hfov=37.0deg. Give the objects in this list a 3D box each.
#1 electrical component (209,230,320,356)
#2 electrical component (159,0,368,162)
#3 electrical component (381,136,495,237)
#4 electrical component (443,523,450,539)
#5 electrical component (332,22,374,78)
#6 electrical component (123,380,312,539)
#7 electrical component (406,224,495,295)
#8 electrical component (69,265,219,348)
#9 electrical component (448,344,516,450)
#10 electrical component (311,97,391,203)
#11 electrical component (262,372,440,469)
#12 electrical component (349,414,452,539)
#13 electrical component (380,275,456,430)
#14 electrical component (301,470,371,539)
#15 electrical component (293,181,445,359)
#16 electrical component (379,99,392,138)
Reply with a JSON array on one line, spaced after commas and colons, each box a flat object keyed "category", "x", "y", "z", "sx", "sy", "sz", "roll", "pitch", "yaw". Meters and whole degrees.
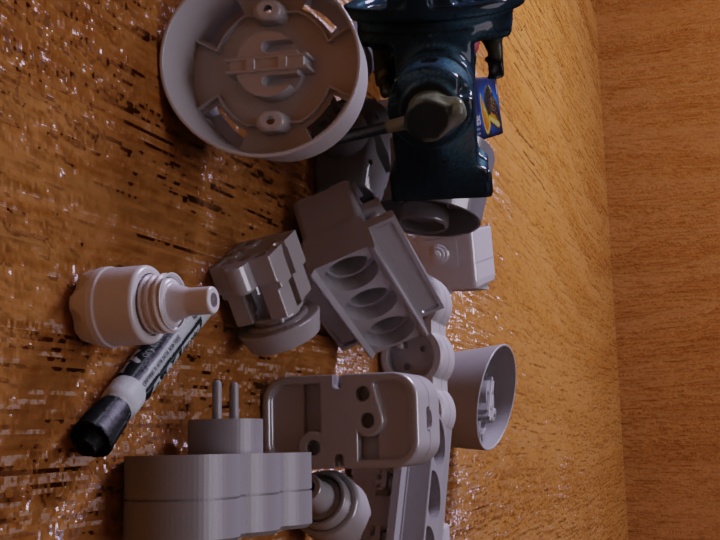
[{"category": "electrical component", "x": -0.050, "y": 0.014, "z": 0.598, "sx": 0.066, "sy": 0.048, "sz": 0.055, "roll": -53, "pitch": 128, "yaw": -63}, {"category": "electrical component", "x": -0.046, "y": -0.105, "z": 0.562, "sx": 0.064, "sy": 0.099, "sz": 0.099, "roll": 15, "pitch": 72, "yaw": -77}, {"category": "electrical component", "x": 0.053, "y": -0.065, "z": 0.839, "sx": 0.099, "sy": 0.099, "sz": 0.064, "roll": 42, "pitch": 52, "yaw": -64}, {"category": "electrical component", "x": 0.036, "y": 0.226, "z": 0.800, "sx": 0.077, "sy": 0.047, "sz": 0.065, "roll": 15, "pitch": 72, "yaw": -70}, {"category": "electrical component", "x": -0.011, "y": -0.147, "z": 0.758, "sx": 0.078, "sy": 0.040, "sz": 0.040, "roll": -64, "pitch": 144, "yaw": -57}, {"category": "electrical component", "x": -0.065, "y": 0.091, "z": 0.523, "sx": 0.138, "sy": 0.052, "sz": 0.073, "roll": 25, "pitch": 63, "yaw": -69}, {"category": "electrical component", "x": 0.081, "y": -0.007, "z": 0.962, "sx": 0.096, "sy": 0.062, "sz": 0.061, "roll": -14, "pitch": 99, "yaw": -71}, {"category": "electrical component", "x": -0.089, "y": 0.015, "z": 0.454, "sx": 0.035, "sy": 0.061, "sz": 0.035, "roll": -4, "pitch": 90, "yaw": -71}, {"category": "electrical component", "x": 0.111, "y": 0.121, "z": 1.017, "sx": 0.099, "sy": 0.064, "sz": 0.099, "roll": -5, "pitch": 90, "yaw": -71}, {"category": "electrical component", "x": -0.010, "y": -0.089, "z": 0.742, "sx": 0.079, "sy": 0.043, "sz": 0.077, "roll": 61, "pitch": 31, "yaw": -51}, {"category": "electrical component", "x": -0.003, "y": 0.090, "z": 0.640, "sx": 0.059, "sy": 0.095, "sz": 0.053, "roll": 22, "pitch": 65, "yaw": -69}, {"category": "electrical component", "x": 0.024, "y": 0.159, "z": 0.755, "sx": 0.078, "sy": 0.063, "sz": 0.121, "roll": 62, "pitch": 30, "yaw": -50}, {"category": "electrical component", "x": 0.051, "y": 0.073, "z": 0.872, "sx": 0.074, "sy": 0.052, "sz": 0.138, "roll": 27, "pitch": 61, "yaw": -69}, {"category": "electrical component", "x": -0.021, "y": 0.142, "z": 0.656, "sx": 0.062, "sy": 0.043, "sz": 0.043, "roll": 56, "pitch": 34, "yaw": -54}, {"category": "electrical component", "x": 0.000, "y": 0.000, "z": 0.716, "sx": 0.121, "sy": 0.079, "sz": 0.063, "roll": 57, "pitch": 12, "yaw": -55}, {"category": "electrical component", "x": 0.043, "y": -0.110, "z": 0.881, "sx": 0.078, "sy": 0.057, "sz": 0.058, "roll": -73, "pitch": 152, "yaw": -47}]
